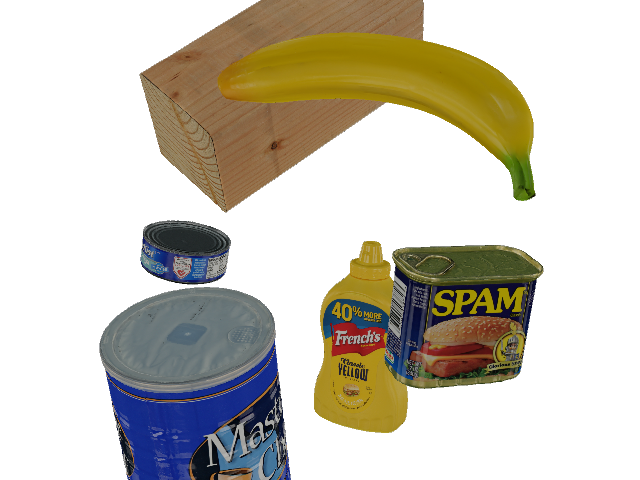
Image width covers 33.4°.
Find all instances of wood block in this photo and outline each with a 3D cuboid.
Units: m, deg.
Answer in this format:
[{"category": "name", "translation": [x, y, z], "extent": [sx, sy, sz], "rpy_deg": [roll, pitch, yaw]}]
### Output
[{"category": "wood block", "translation": [-0.024, -0.128, 0.830], "extent": [0.205, 0.091, 0.090], "rpy_deg": [-36, 58, -21]}]

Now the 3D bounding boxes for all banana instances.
[{"category": "banana", "translation": [0.038, -0.084, 0.593], "extent": [0.198, 0.069, 0.037], "rpy_deg": [20, -30, 23]}]

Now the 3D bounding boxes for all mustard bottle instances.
[{"category": "mustard bottle", "translation": [0.046, 0.095, 1.088], "extent": [0.096, 0.192, 0.058], "rpy_deg": [11, 15, 26]}]

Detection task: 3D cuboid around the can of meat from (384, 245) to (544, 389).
[{"category": "can of meat", "translation": [0.097, 0.053, 0.743], "extent": [0.102, 0.084, 0.057], "rpy_deg": [-1, 21, -19]}]

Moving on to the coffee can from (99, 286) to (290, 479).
[{"category": "coffee can", "translation": [-0.072, 0.114, 0.653], "extent": [0.103, 0.140, 0.103], "rpy_deg": [-4, 28, 2]}]

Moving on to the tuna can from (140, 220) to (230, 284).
[{"category": "tuna can", "translation": [-0.132, 0.011, 1.040], "extent": [0.086, 0.034, 0.086], "rpy_deg": [9, 20, -3]}]
